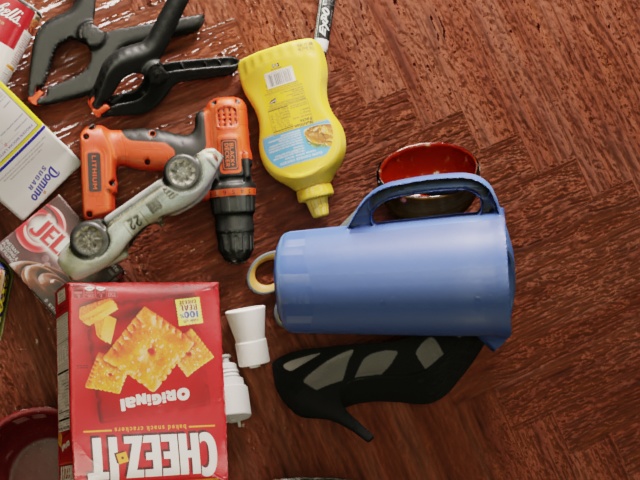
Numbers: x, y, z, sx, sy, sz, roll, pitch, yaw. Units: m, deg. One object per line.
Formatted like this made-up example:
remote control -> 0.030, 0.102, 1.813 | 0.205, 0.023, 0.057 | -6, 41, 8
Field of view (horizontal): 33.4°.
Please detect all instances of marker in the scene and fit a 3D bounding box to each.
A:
marker -> 0.005, -0.245, 1.215 | 0.020, 0.020, 0.121 | 9, 84, -4

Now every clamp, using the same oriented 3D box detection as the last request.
clamp -> -0.256, -0.237, 1.181 | 0.210, 0.036, 0.164 | -43, 98, -5
clamp -> -0.174, -0.186, 1.175 | 0.171, 0.039, 0.120 | -40, 124, 8

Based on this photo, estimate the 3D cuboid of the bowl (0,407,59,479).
bowl -> -0.289, 0.256, 1.127 | 0.162, 0.055, 0.162 | 0, 85, -5

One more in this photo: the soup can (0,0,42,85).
soup can -> -0.356, -0.216, 1.159 | 0.068, 0.068, 0.102 | 25, 84, -2

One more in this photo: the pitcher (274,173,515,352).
pitcher -> 0.078, 0.028, 1.104 | 0.243, 0.145, 0.149 | -3, 61, 9

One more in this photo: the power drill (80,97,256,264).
power drill -> -0.164, -0.061, 1.167 | 0.187, 0.057, 0.184 | -4, 87, -7

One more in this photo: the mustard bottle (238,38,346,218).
mustard bottle -> -0.023, -0.118, 1.179 | 0.096, 0.058, 0.191 | -15, 86, 12

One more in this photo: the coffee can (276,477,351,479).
coffee can -> -0.005, 0.326, 1.120 | 0.102, 0.103, 0.140 | 1, 85, -5

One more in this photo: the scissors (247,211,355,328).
scissors -> -0.008, 0.001, 1.193 | 0.096, 0.016, 0.201 | 28, 83, -1

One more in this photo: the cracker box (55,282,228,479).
cracker box -> -0.184, 0.151, 1.102 | 0.164, 0.072, 0.214 | 2, 76, -25

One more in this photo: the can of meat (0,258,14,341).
can of meat -> -0.365, 0.064, 1.124 | 0.057, 0.084, 0.102 | 10, 84, -4

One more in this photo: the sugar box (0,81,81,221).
sugar box -> -0.341, -0.110, 1.113 | 0.093, 0.048, 0.176 | -45, 133, -8

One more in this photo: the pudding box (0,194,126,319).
pudding box -> -0.280, 0.022, 1.157 | 0.090, 0.039, 0.113 | -41, 90, -8
